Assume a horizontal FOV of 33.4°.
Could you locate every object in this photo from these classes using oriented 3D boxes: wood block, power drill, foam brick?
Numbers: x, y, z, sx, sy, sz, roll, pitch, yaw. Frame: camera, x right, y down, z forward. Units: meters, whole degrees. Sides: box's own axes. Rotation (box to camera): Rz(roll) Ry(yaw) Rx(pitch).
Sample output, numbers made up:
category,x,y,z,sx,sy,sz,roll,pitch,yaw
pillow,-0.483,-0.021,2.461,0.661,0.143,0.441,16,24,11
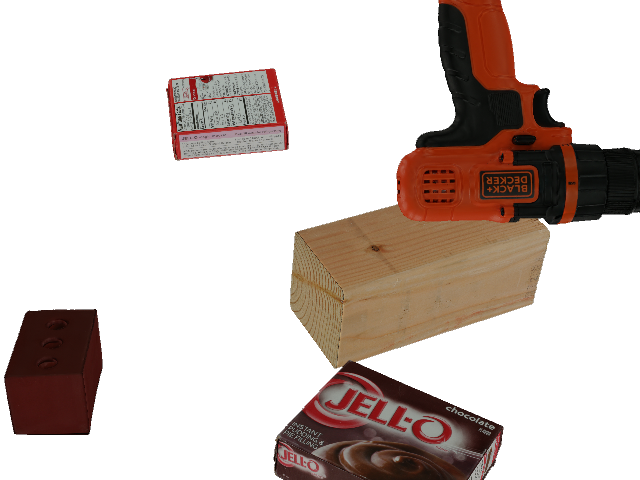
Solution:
category,x,y,z,sx,sy,sz,roll,pitch,yaw
wood block,0.086,0.025,0.940,0.205,0.090,0.091,-15,42,-23
power drill,0.139,-0.103,0.680,0.184,0.188,0.057,-2,2,-2
foam brick,-0.183,0.091,0.740,0.053,0.051,0.078,-1,31,-4

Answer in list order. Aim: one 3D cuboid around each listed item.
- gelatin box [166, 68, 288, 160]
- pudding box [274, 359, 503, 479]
category,x,y,z,sx,sy,sz,roll,pitch,yaw
gelatin box,-0.073,-0.098,0.834,0.089,0.030,0.073,-7,44,-6
pudding box,0.042,0.128,0.649,0.114,0.039,0.089,23,37,22
